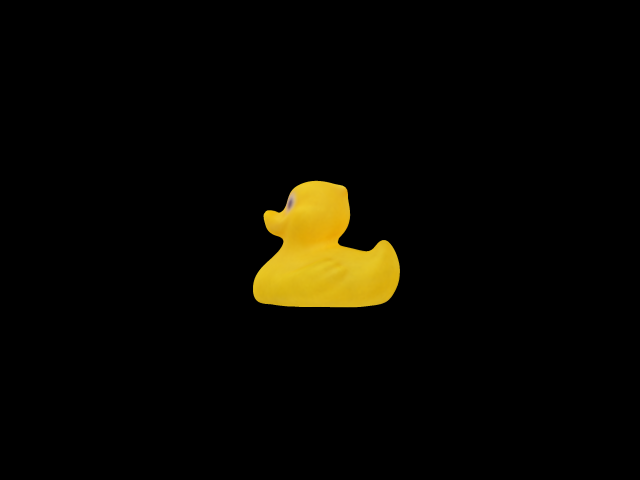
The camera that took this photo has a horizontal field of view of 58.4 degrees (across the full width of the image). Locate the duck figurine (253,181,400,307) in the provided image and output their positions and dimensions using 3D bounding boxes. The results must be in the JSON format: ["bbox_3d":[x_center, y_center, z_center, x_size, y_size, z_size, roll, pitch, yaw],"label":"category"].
[{"bbox_3d":[0.004,0.001,0.400,0.104,0.086,0.078,0,0,21],"label":"duck figurine"}]
